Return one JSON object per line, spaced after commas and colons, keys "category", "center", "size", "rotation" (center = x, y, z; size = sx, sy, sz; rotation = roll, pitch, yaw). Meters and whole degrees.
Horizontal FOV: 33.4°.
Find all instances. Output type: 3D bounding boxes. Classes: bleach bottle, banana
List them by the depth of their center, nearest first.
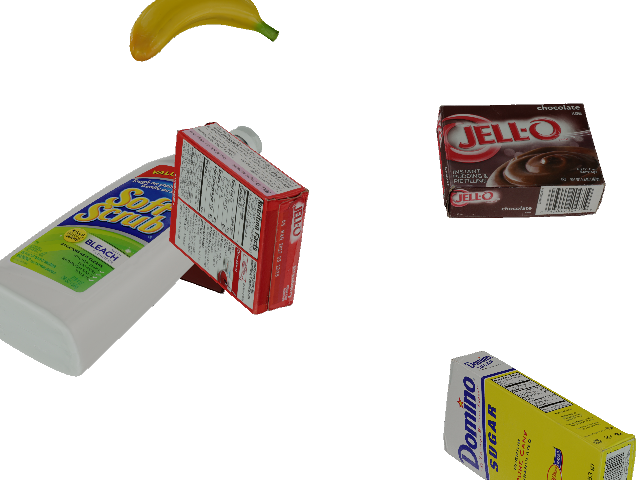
{"category": "bleach bottle", "center": [-0.133, -0.012, 0.796], "size": [0.103, 0.068, 0.250], "rotation": [24, 48, 23]}
{"category": "banana", "center": [-0.120, -0.213, 1.021], "size": [0.070, 0.037, 0.197], "rotation": [45, 39, 19]}

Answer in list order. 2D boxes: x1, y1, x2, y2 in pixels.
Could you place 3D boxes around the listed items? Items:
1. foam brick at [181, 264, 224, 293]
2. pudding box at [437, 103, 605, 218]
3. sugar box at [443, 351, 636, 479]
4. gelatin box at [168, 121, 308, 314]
{"category": "foam brick", "center": [-0.115, 0.005, 1.000], "size": [0.078, 0.051, 0.053], "rotation": [20, 35, 8]}
{"category": "pudding box", "center": [0.146, -0.060, 0.794], "size": [0.113, 0.090, 0.039], "rotation": [0, -42, -1]}
{"category": "sugar box", "center": [0.172, 0.167, 0.871], "size": [0.048, 0.093, 0.176], "rotation": [-10, 22, -34]}
{"category": "gelatin box", "center": [-0.046, -0.013, 0.584], "size": [0.030, 0.073, 0.089], "rotation": [-18, 40, -36]}
